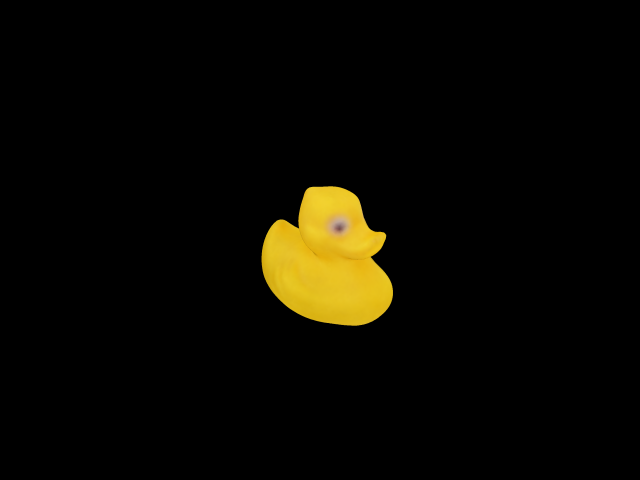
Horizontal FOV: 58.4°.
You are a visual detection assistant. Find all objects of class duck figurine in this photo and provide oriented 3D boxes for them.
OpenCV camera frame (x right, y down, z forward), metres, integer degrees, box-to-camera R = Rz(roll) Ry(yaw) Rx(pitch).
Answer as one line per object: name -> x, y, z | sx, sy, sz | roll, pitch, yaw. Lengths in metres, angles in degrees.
duck figurine -> 0.004, 0.001, 0.400 | 0.104, 0.086, 0.078 | 24, 41, 31
